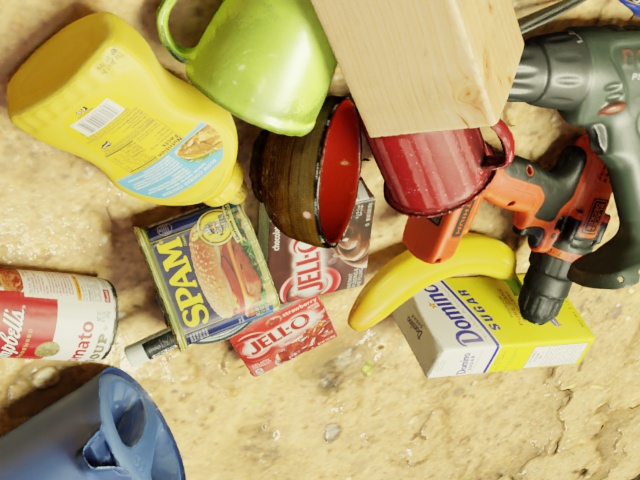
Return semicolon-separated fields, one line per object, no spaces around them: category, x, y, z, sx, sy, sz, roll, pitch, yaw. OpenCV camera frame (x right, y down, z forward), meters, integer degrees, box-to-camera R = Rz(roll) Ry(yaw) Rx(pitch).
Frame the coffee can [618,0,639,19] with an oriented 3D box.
coffee can;0.217;-0.218;0.722;0.140;0.103;0.103;20;121;-41

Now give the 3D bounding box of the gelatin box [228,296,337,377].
gelatin box;-0.036;0.078;0.958;0.089;0.030;0.073;-26;140;-1

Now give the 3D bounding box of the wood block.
wood block;0.046;-0.172;0.635;0.091;0.090;0.206;-3;133;30

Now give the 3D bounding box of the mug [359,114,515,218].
mug;0.089;-0.076;0.798;0.093;0.117;0.081;-58;138;-31

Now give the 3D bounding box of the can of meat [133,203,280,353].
can of meat;-0.087;0.024;0.824;0.084;0.102;0.057;-21;-176;-11

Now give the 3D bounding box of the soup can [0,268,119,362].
soup can;-0.214;0.058;0.815;0.102;0.068;0.069;8;129;-35

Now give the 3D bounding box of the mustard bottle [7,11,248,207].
mustard bottle;-0.113;-0.073;0.735;0.096;0.058;0.191;-33;140;19

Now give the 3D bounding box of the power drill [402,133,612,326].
power drill;0.165;-0.012;0.921;0.187;0.057;0.184;5;111;-33

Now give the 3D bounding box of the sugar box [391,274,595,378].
sugar box;0.164;0.078;1.015;0.175;0.093;0.048;0;132;-28

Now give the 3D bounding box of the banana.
banana;0.108;0.031;0.958;0.197;0.069;0.037;-9;179;-28

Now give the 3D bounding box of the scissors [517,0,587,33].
scissors;0.107;-0.150;0.791;0.201;0.096;0.016;-39;135;-35

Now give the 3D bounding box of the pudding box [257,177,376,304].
pudding box;-0.006;0.001;0.885;0.090;0.039;0.113;-13;138;-16

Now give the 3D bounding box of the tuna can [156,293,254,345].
tuna can;-0.092;0.048;0.894;0.086;0.034;0.086;-15;139;-14

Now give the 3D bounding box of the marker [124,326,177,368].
marker;-0.101;0.070;0.869;0.121;0.020;0.020;-25;140;-1

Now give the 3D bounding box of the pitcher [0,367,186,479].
pitcher;-0.246;0.224;0.940;0.243;0.145;0.149;-29;128;9
